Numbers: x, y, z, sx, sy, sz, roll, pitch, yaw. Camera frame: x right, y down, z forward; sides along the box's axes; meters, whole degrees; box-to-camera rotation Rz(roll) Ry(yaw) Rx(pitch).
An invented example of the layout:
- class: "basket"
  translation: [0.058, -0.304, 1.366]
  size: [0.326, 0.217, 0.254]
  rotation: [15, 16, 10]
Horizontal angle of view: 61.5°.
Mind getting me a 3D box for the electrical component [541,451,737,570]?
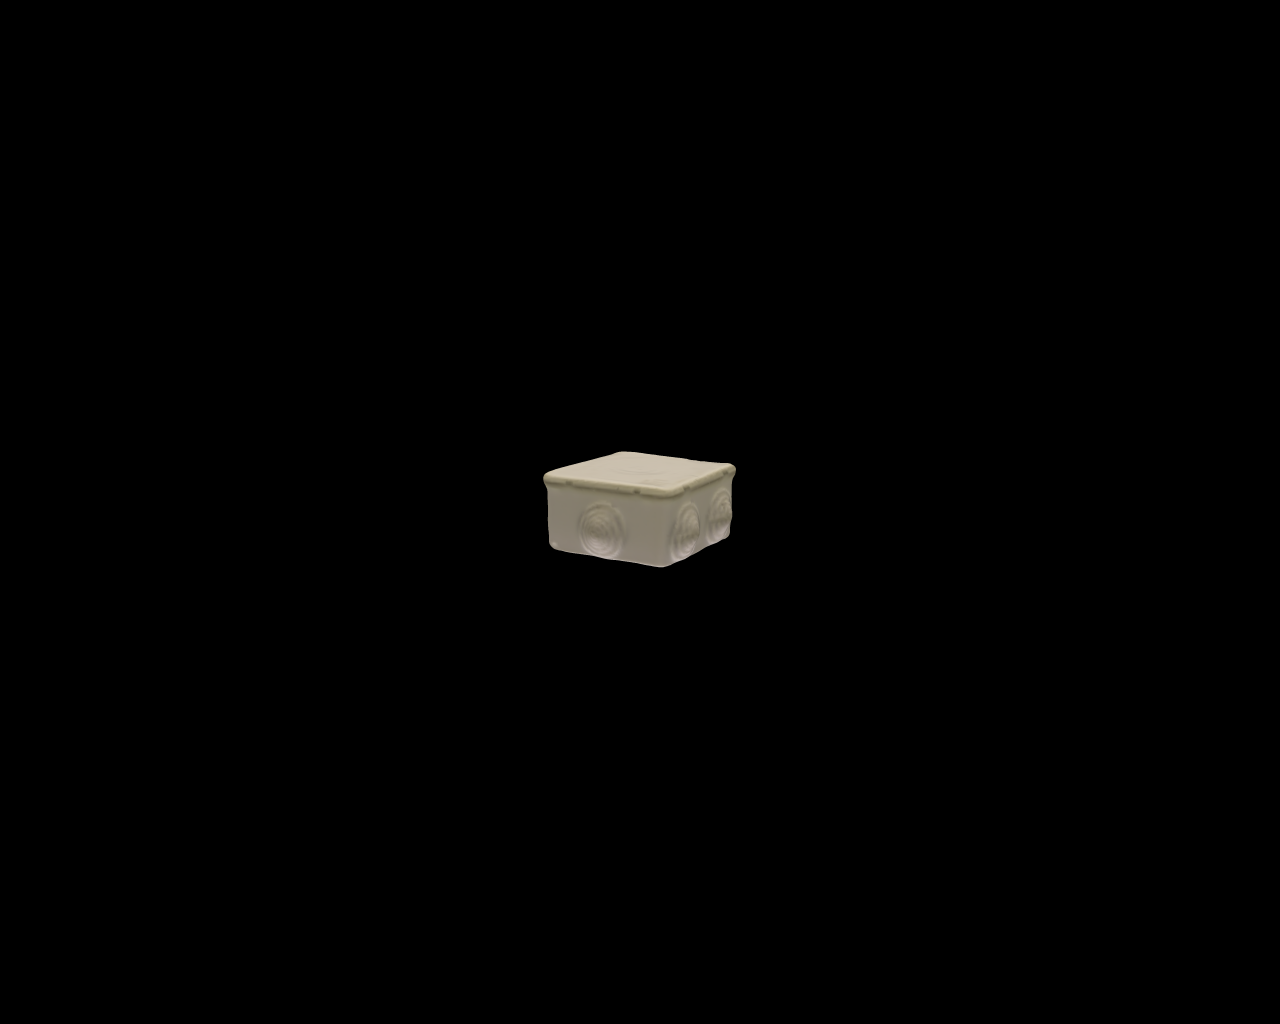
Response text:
- class: "electrical component"
  translation: [0.001, -0.003, 0.650]
  size: [0.100, 0.048, 0.100]
  rotation: [8, 16, 31]
